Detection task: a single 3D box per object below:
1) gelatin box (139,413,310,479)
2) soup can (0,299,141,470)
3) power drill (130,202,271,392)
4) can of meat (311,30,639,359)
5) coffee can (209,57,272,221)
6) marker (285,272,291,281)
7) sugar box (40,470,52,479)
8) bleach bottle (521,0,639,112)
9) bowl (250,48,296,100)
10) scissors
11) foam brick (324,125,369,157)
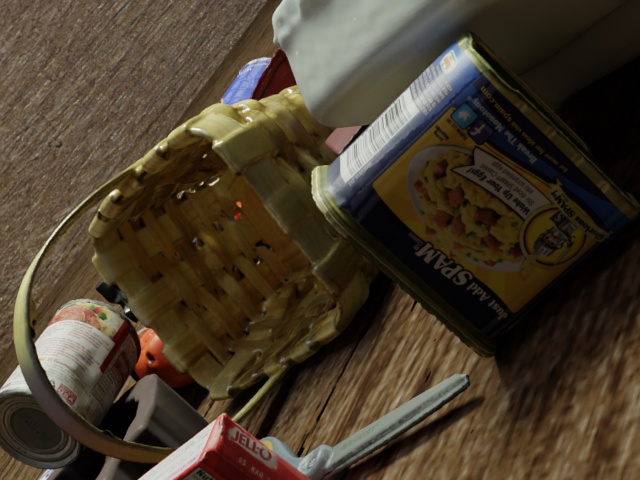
[{"bbox_3d":[-0.040,0.119,0.441,0.089,0.073,0.030,-42,15,35],"label":"gelatin box"},{"bbox_3d":[-0.170,0.096,0.720,0.069,0.068,0.102,-42,13,32],"label":"soup can"},{"bbox_3d":[-0.088,0.040,0.860,0.187,0.057,0.185,-56,12,-14],"label":"power drill"},{"bbox_3d":[0.061,-0.018,0.419,0.084,0.102,0.057,-44,17,17],"label":"can of meat"},{"bbox_3d":[-0.063,-0.095,1.030,0.103,0.102,0.140,-36,19,47],"label":"coffee can"},{"bbox_3d":[-0.005,0.001,0.764,0.121,0.020,0.020,-48,13,11],"label":"marker"},{"bbox_3d":[-0.212,0.224,0.789,0.176,0.048,0.093,-56,14,-18],"label":"sugar box"},{"bbox_3d":[0.152,-0.130,0.508,0.251,0.068,0.102,-36,19,55],"label":"bleach bottle"},{"bbox_3d":[0.020,-0.105,0.796,0.162,0.055,0.162,-39,-25,-22],"label":"bowl"},{"bbox_3d":[-0.002,0.098,0.499,0.202,0.016,0.096,-45,15,24],"label":"scissors"},{"bbox_3d":[0.050,-0.045,0.577,0.053,0.078,0.051,-50,11,5],"label":"foam brick"}]
